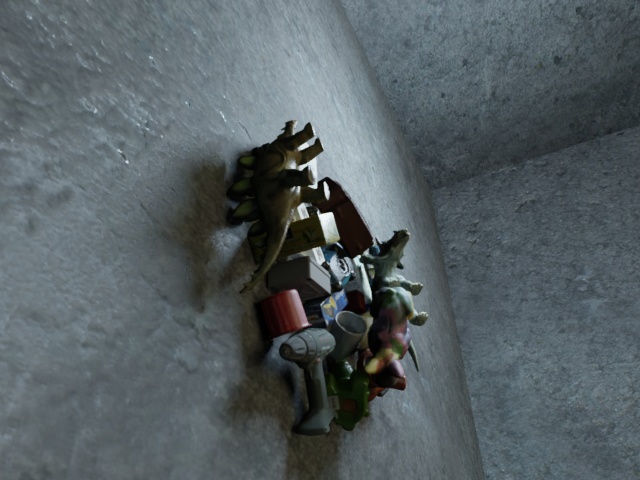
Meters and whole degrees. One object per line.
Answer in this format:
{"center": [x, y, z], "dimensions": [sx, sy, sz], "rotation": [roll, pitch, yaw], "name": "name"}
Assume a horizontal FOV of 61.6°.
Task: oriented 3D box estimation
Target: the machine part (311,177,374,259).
{"center": [0.054, -0.063, 1.446], "dimensions": [0.201, 0.087, 0.201], "rotation": [60, -5, -24], "name": "machine part"}

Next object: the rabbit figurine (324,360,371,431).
{"center": [0.069, 0.356, 1.273], "dimensions": [0.170, 0.121, 0.159], "rotation": [-85, 158, -75], "name": "rabbit figurine"}

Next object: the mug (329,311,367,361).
{"center": [0.061, 0.233, 1.307], "dimensions": [0.081, 0.107, 0.109], "rotation": [30, 28, 11], "name": "mug"}

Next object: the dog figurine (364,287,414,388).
{"center": [0.159, 0.230, 1.244], "dimensions": [0.219, 0.109, 0.191], "rotation": [-64, 159, -66], "name": "dog figurine"}

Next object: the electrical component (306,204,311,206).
{"center": [-0.039, -0.084, 1.475], "dimensions": [0.093, 0.021, 0.063], "rotation": [60, 23, -28], "name": "electrical component"}

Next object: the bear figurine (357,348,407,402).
{"center": [0.146, 0.360, 1.382], "dimensions": [0.195, 0.132, 0.120], "rotation": [87, 3, -51], "name": "bear figurine"}

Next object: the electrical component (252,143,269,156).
{"center": [-0.106, -0.185, 1.331], "dimensions": [0.134, 0.058, 0.114], "rotation": [-36, 110, -69], "name": "electrical component"}

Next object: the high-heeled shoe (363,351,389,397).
{"center": [0.161, 0.327, 1.545], "dimensions": [0.249, 0.086, 0.145], "rotation": [-103, -169, -71], "name": "high-heeled shoe"}

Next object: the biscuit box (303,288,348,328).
{"center": [0.012, 0.165, 1.348], "dimensions": [0.202, 0.063, 0.059], "rotation": [-33, 106, -69], "name": "biscuit box"}

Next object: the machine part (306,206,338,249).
{"center": [-0.003, -0.004, 1.424], "dimensions": [0.079, 0.079, 0.243], "rotation": [-82, 149, -49], "name": "machine part"}

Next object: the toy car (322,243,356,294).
{"center": [0.016, 0.085, 1.359], "dimensions": [0.109, 0.103, 0.162], "rotation": [57, 32, -10], "name": "toy car"}

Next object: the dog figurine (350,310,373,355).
{"center": [0.107, 0.274, 1.446], "dimensions": [0.121, 0.190, 0.172], "rotation": [31, -39, 47], "name": "dog figurine"}

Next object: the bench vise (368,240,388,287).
{"center": [0.199, 0.116, 1.732], "dimensions": [0.223, 0.129, 0.240], "rotation": [104, -26, -77], "name": "bench vise"}

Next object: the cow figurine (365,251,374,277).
{"center": [0.219, 0.095, 1.898], "dimensions": [0.068, 0.098, 0.167], "rotation": [-73, 141, -67], "name": "cow figurine"}

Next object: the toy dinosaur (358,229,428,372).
{"center": [0.203, 0.173, 1.533], "dimensions": [0.192, 0.131, 0.404], "rotation": [-145, -135, -59], "name": "toy dinosaur"}

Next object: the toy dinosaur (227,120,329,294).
{"center": [-0.086, -0.099, 1.107], "dimensions": [0.472, 0.199, 0.104], "rotation": [-89, 154, -42], "name": "toy dinosaur"}

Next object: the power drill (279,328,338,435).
{"center": [-0.024, 0.283, 1.091], "dimensions": [0.232, 0.086, 0.207], "rotation": [-11, 90, -72], "name": "power drill"}

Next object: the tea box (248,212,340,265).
{"center": [-0.054, -0.004, 1.154], "dimensions": [0.098, 0.170, 0.068], "rotation": [-19, 92, -72], "name": "tea box"}
